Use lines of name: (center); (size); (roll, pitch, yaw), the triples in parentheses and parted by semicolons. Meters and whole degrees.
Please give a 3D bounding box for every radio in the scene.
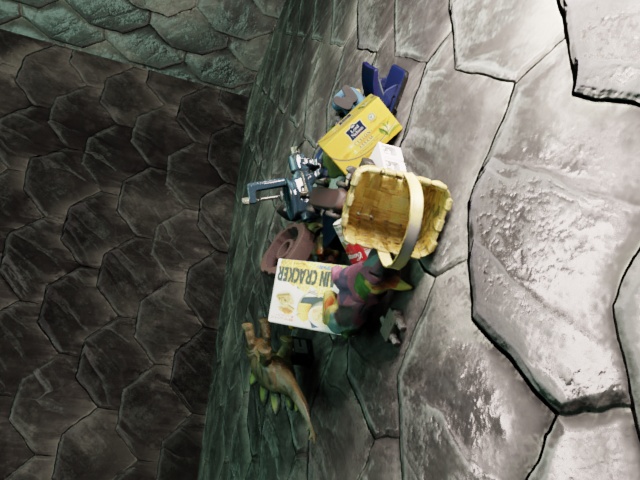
radio: (0.077, -0.070, 1.329); (0.229, 0.073, 0.131); (126, 149, -56)

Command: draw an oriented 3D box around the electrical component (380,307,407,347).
electrical component: (0.142, 0.165, 1.055); (0.094, 0.021, 0.063); (-115, 41, -64)

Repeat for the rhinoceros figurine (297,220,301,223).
rhinoceros figurine: (-0.054, -0.037, 1.728); (0.112, 0.073, 0.190); (-25, 53, 56)

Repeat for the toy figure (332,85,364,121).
toy figure: (0.077, -0.323, 1.317); (0.089, 0.082, 0.180); (65, -170, -1)

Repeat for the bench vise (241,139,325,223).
bench vise: (-0.100, -0.147, 1.476); (0.129, 0.241, 0.223); (-177, 77, -77)

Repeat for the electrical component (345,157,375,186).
electrical component: (0.088, -0.136, 1.164); (0.102, 0.045, 0.078); (-102, 27, -51)

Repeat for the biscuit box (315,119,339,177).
biscuit box: (0.039, -0.265, 1.585); (0.202, 0.059, 0.063); (126, 150, -53)

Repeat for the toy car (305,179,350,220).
toy car: (0.022, -0.099, 1.305); (0.202, 0.053, 0.089); (16, 90, 68)

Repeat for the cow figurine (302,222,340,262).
cow figurine: (-0.003, -0.005, 1.513); (0.195, 0.085, 0.127); (166, 117, -67)

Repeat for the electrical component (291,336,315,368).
electrical component: (-0.062, 0.304, 1.523); (0.119, 0.075, 0.047); (-101, 26, -55)

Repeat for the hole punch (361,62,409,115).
hole punch: (0.143, -0.364, 1.287); (0.142, 0.092, 0.115); (-119, 39, -59)

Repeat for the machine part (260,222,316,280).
machine part: (-0.085, 0.033, 1.452); (0.179, 0.056, 0.179); (-41, 27, 26)

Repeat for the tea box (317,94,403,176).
tea box: (0.090, -0.239, 1.231); (0.169, 0.098, 0.068); (-43, 24, 8)

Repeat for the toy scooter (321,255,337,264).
toy scooter: (0.016, 0.114, 1.371); (0.135, 0.075, 0.184); (-50, 47, 4)

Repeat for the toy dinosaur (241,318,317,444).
toy dinosaur: (-0.119, 0.349, 1.431); (0.472, 0.105, 0.198); (-145, 49, -60)

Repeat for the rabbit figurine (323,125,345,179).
rabbit figurine: (0.076, -0.243, 1.428); (0.170, 0.121, 0.159); (-70, -1, -47)

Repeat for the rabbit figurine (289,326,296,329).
rabbit figurine: (-0.039, 0.171, 1.518); (0.173, 0.122, 0.162); (113, 155, -75)

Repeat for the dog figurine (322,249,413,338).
dog figurine: (0.095, 0.110, 1.097); (0.219, 0.108, 0.191); (166, 120, -68)

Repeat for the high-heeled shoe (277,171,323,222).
high-heeled shoe: (-0.057, -0.174, 1.686); (0.086, 0.145, 0.248); (150, 127, -66)
